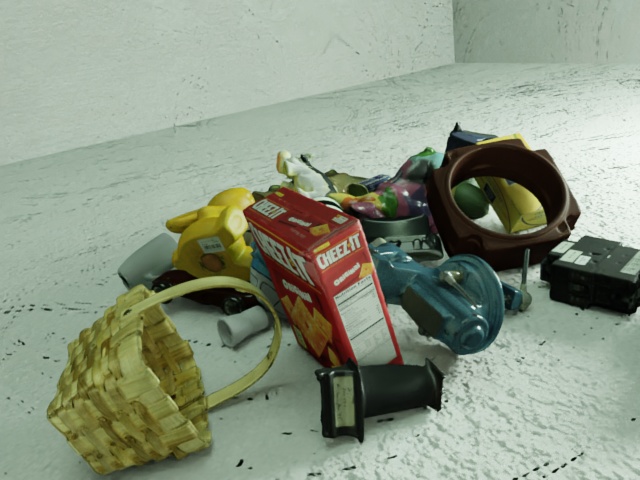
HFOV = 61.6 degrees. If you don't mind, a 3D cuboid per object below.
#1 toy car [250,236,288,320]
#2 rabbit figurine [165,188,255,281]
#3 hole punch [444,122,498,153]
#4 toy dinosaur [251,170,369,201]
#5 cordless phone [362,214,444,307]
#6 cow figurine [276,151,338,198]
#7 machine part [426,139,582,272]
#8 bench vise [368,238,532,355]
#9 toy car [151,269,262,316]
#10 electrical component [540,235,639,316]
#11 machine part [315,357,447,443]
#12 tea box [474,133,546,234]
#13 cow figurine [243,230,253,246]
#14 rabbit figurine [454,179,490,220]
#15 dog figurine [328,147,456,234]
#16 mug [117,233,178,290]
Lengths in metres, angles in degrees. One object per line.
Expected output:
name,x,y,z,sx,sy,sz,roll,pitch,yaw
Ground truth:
toy car,-0.045,0.061,0.778,0.103,0.161,0.109,-54,19,0
rabbit figurine,-0.160,-0.015,0.869,0.162,0.121,0.173,-16,38,25
hole punch,0.330,-0.176,1.186,0.116,0.142,0.092,12,33,18
toy dinosaur,0.010,-0.099,1.156,0.472,0.104,0.199,-3,19,2
cordless phone,0.118,0.046,0.822,0.147,0.088,0.184,-4,35,10
cow figurine,-0.024,-0.113,1.003,0.098,0.068,0.167,-6,46,-20
machine part,0.284,-0.058,0.850,0.202,0.087,0.201,-11,59,-2
bench vise,0.165,0.065,0.687,0.240,0.128,0.224,3,12,-29
toy car,-0.174,0.082,0.854,0.202,0.053,0.089,6,28,23
electrical component,0.377,0.044,0.733,0.115,0.058,0.134,-24,27,-36
machine part,0.065,0.161,0.564,0.139,0.084,0.039,-6,-6,-16
tea box,0.351,-0.104,0.968,0.098,0.068,0.170,-16,61,-14
cow figurine,-0.167,0.012,0.980,0.195,0.085,0.127,0,30,26
rabbit figurine,0.279,-0.109,1.061,0.159,0.121,0.170,1,38,6
dog figurine,0.126,-0.079,0.953,0.219,0.191,0.109,3,19,-36
mug,-0.293,0.052,0.950,0.107,0.080,0.110,-35,40,-27
